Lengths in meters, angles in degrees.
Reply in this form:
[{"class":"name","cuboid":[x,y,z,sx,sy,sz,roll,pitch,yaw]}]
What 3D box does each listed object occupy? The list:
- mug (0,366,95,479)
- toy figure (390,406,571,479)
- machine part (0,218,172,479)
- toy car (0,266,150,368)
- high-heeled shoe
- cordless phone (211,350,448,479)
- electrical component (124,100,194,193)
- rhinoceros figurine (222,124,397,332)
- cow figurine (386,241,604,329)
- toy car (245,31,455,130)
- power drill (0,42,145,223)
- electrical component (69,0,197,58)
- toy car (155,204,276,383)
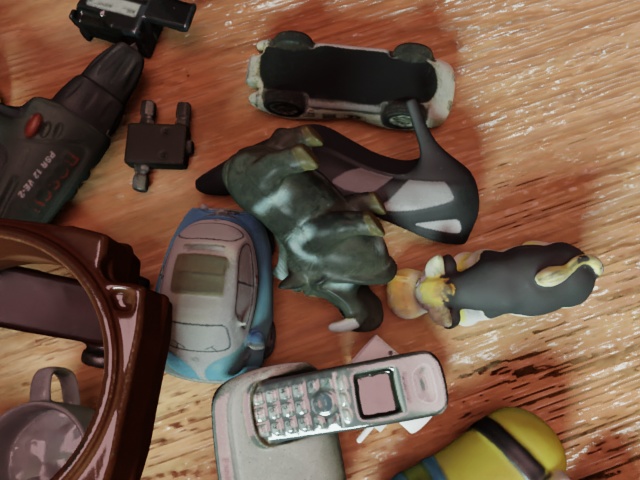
[{"class":"mug","cuboid":[-0.209,0.159,0.430,0.081,0.107,0.109,-12,73,-7]},{"class":"toy figure","cuboid":[0.114,0.203,0.432,0.180,0.082,0.089,-23,81,-2]},{"class":"machine part","cuboid":[-0.212,0.088,0.350,0.201,0.087,0.201,7,73,0]},{"class":"toy car","cuboid":[-0.242,0.053,0.459,0.202,0.053,0.089,16,77,-25]},{"class":"high-heeled shoe","cuboid":[0.017,-0.037,0.505,0.249,0.086,0.145,-15,110,15]},{"class":"cordless phone","cuboid":[0.015,0.163,0.417,0.184,0.088,0.146,-14,78,12]},{"class":"electrical component","cuboid":[-0.156,-0.091,0.526,0.063,0.021,0.094,3,78,1]},{"class":"rhinoceros figurine","cuboid":[-0.001,-0.001,0.440,0.112,0.073,0.190,-32,112,16]},{"class":"cow figurine","cuboid":[0.143,0.040,0.457,0.167,0.098,0.068,-9,85,-2]},{"class":"toy car","cuboid":[0.028,-0.151,0.521,0.202,0.056,0.073,7,84,4]},{"class":"power drill","cuboid":[-0.291,-0.116,0.467,0.086,0.207,0.232,22,86,50]},{"class":"electrical component","cuboid":[-0.180,-0.230,0.542,0.119,0.047,0.075,13,79,3]},{"class":"toy car","cuboid":[-0.090,0.042,0.457,0.109,0.103,0.161,7,80,1]}]
